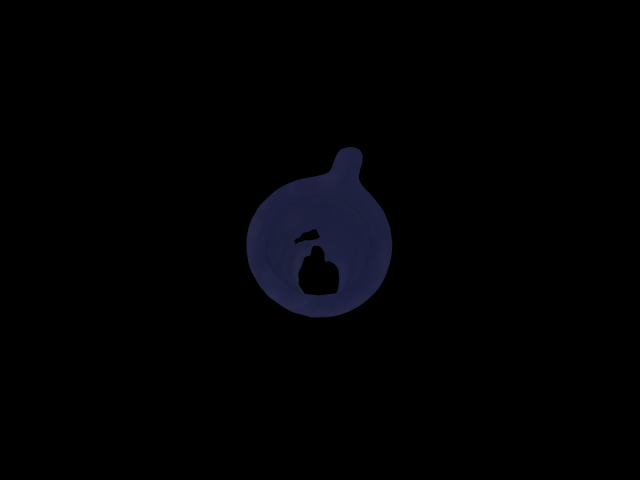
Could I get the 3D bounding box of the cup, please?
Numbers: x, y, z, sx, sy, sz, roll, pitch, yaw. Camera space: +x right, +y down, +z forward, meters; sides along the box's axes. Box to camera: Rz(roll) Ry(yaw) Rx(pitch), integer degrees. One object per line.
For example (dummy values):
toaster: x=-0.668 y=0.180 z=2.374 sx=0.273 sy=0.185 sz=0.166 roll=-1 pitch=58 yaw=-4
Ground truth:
cup: x=0.004 y=0.001 z=0.400 sx=0.091 sy=0.095 sz=0.118 roll=17 pitch=75 yaw=5
